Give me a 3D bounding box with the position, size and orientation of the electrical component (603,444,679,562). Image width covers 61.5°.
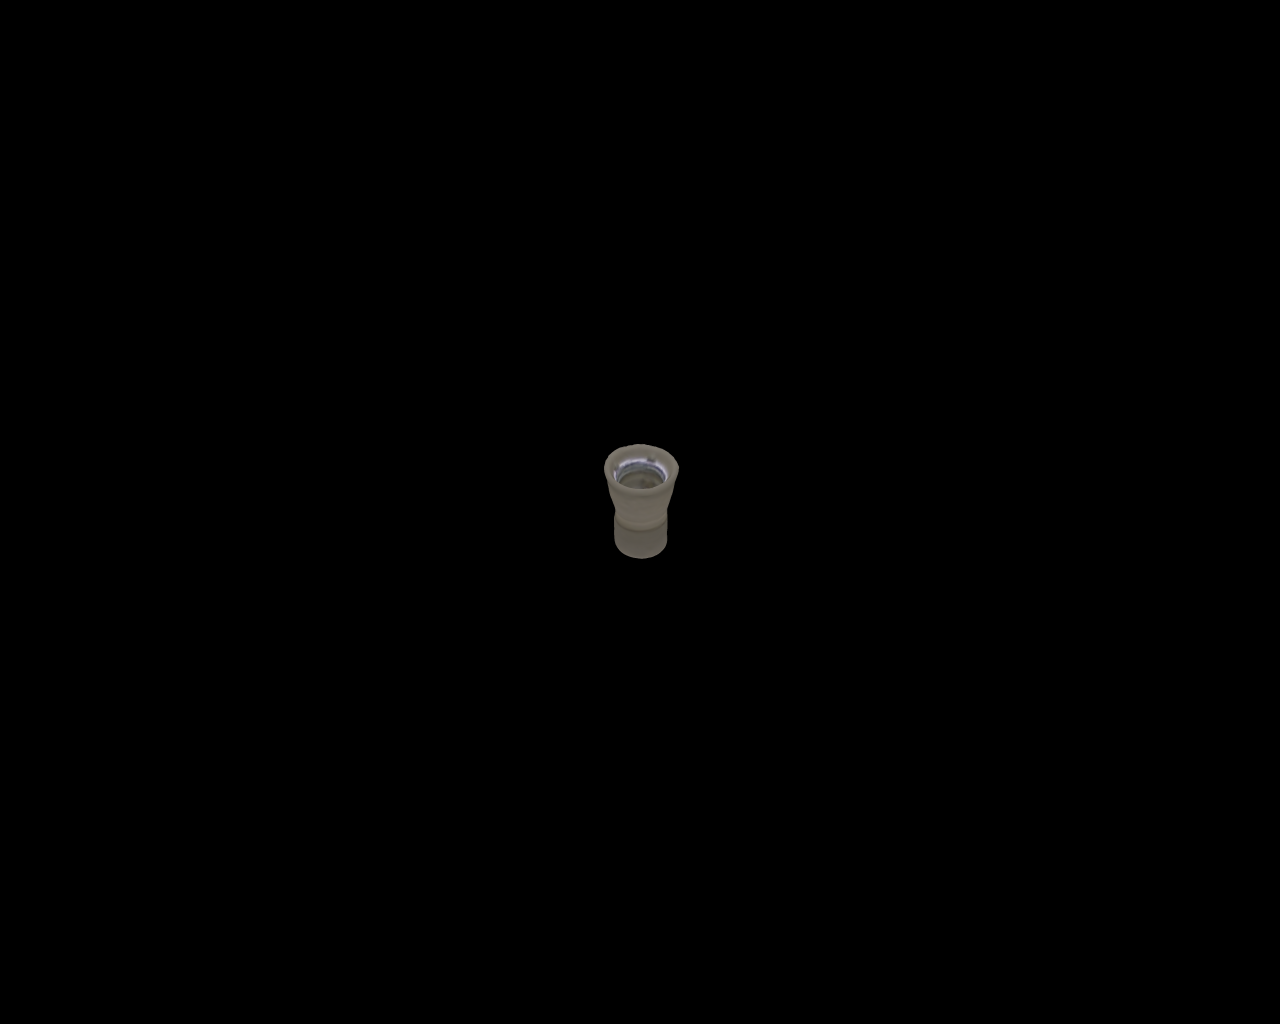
[{"bbox_3d":[0.001,-0.003,0.650,0.044,0.065,0.044,0,40,0],"label":"electrical component"}]
